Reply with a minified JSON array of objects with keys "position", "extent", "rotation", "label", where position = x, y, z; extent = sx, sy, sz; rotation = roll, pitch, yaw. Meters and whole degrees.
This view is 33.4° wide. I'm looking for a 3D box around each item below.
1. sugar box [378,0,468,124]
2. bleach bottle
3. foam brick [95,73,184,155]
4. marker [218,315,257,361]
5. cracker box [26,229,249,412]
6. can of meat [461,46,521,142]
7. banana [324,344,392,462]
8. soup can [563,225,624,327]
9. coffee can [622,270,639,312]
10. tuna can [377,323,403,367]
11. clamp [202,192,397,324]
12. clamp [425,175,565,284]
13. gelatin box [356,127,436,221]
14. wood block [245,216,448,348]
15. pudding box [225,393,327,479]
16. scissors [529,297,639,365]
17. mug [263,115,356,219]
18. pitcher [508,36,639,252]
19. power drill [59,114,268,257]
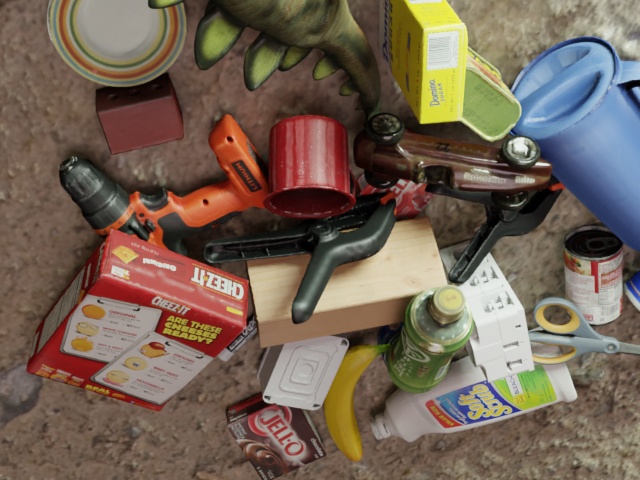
[{"position":[0.092,-0.189,1.004],"extent":[0.048,0.176,0.093],"rotation":[-6,122,-10],"label":"sugar box"},{"position":[0.186,0.197,1.336],"extent":[0.251,0.068,0.102],"rotation":[-23,119,6],"label":"bleach bottle"},{"position":[-0.179,-0.126,1.064],"extent":[0.078,0.053,0.051],"rotation":[-14,124,-3],"label":"foam brick"},{"position":[-0.075,0.097,1.246],"extent":[0.020,0.020,0.121],"rotation":[36,109,-28],"label":"marker"},{"position":[-0.198,0.093,1.151],"extent":[0.164,0.072,0.214],"rotation":[22,136,-24],"label":"cracker box"},{"position":[0.151,-0.156,1.091],"extent":[0.102,0.084,0.057],"rotation":[32,111,-27],"label":"can of meat"},{"position":[0.036,0.194,1.308],"extent":[0.070,0.037,0.198],"rotation":[26,129,17],"label":"banana"},{"position":[0.323,0.043,1.262],"extent":[0.068,0.068,0.102],"rotation":[-13,124,-3],"label":"soup can"},{"position":[0.446,0.044,1.265],"extent":[0.102,0.103,0.140],"rotation":[34,110,-27],"label":"coffee can"},{"position":[0.114,0.126,1.293],"extent":[0.086,0.034,0.086],"rotation":[-5,123,-8],"label":"tuna can"},{"position":[-0.007,0.001,1.112],"extent":[0.209,0.165,0.036],"rotation":[-34,133,-34],"label":"clamp"},{"position":[0.192,-0.041,1.176],"extent":[0.171,0.039,0.120],"rotation":[-33,118,-19],"label":"clamp"},{"position":[0.095,-0.068,1.168],"extent":[0.073,0.030,0.089],"rotation":[34,109,-27],"label":"gelatin box"},{"position":[0.026,0.047,1.175],"extent":[0.206,0.090,0.091],"rotation":[-10,156,-5],"label":"wood block"},{"position":[-0.054,0.240,1.329],"extent":[0.090,0.039,0.113],"rotation":[-25,123,5],"label":"pudding box"},{"position":[0.333,0.108,1.253],"extent":[0.202,0.016,0.096],"rotation":[-4,116,6],"label":"scissors"},{"position":[-0.003,-0.072,1.091],"extent":[0.093,0.081,0.117],"rotation":[-17,156,40],"label":"mug"},{"position":[0.320,-0.094,1.134],"extent":[0.145,0.149,0.242],"rotation":[-46,123,6],"label":"pitcher"},{"position":[-0.153,-0.052,1.116],"extent":[0.188,0.057,0.184],"rotation":[-29,126,11],"label":"power drill"}]
